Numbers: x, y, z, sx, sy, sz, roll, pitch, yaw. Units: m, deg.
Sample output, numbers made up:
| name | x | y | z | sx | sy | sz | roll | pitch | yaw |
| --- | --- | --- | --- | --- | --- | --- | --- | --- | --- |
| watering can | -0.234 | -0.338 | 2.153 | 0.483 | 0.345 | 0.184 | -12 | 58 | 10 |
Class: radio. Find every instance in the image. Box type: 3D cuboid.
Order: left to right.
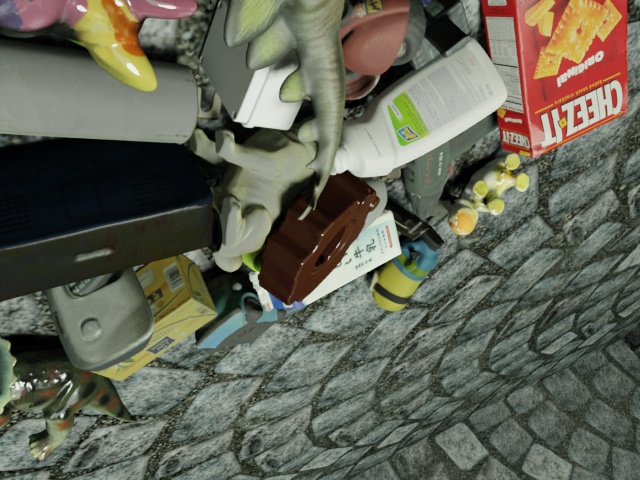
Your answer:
| name | x | y | z | sx | sy | sz | roll | pitch | yaw |
| --- | --- | --- | --- | --- | --- | --- | --- | --- | --- |
| radio | -0.233 | -0.034 | 0.528 | 0.229 | 0.131 | 0.073 | -15 | 144 | -25 |

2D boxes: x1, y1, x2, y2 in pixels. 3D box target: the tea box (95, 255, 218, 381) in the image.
| name | x | y | z | sx | sy | sz | roll | pitch | yaw |
| --- | --- | --- | --- | --- | --- | --- | --- | --- | --- |
| tea box | -0.238 | 0.102 | 0.734 | 0.170 | 0.098 | 0.068 | -33 | 146 | 5 |

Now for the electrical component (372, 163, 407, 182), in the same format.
| name | x | y | z | sx | sy | sz | roll | pitch | yaw |
| --- | --- | --- | --- | --- | --- | --- | --- | --- | --- |
| electrical component | 0.087 | -0.127 | 0.715 | 0.045 | 0.078 | 0.102 | -17 | 146 | -9 |

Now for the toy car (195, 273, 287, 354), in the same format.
| name | x | y | z | sx | sy | sz | roll | pitch | yaw |
| --- | --- | --- | --- | --- | --- | --- | --- | --- | --- |
| toy car | -0.129 | 0.100 | 0.811 | 0.109 | 0.103 | 0.161 | -39 | 163 | 19 |

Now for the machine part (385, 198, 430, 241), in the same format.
| name | x | y | z | sx | sy | sz | roll | pitch | yaw |
| --- | --- | --- | --- | --- | --- | --- | --- | --- | --- |
| machine part | 0.138 | -0.033 | 0.892 | 0.039 | 0.084 | 0.138 | -62 | 152 | 1 |

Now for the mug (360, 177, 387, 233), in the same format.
| name | x | y | z | sx | sy | sz | roll | pitch | yaw |
| --- | --- | --- | --- | --- | --- | --- | --- | --- | --- |
| mug | 0.047 | -0.066 | 0.764 | 0.081 | 0.109 | 0.107 | -6 | -165 | 36 |

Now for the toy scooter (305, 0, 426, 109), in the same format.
| name | x | y | z | sx | sy | sz | roll | pitch | yaw |
| --- | --- | --- | --- | --- | --- | --- | --- | --- | --- |
| toy scooter | 0.013 | -0.192 | 0.552 | 0.135 | 0.075 | 0.184 | 1 | 164 | -23 |

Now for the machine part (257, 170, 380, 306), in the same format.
| name | x | y | z | sx | sy | sz | roll | pitch | yaw |
| --- | --- | --- | --- | --- | --- | --- | --- | --- | --- |
| machine part | -0.001 | -0.002 | 0.645 | 0.179 | 0.056 | 0.179 | -48 | 166 | -16 |

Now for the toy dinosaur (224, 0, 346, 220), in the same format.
| name | x | y | z | sx | sy | sz | roll | pitch | yaw |
| --- | --- | --- | --- | --- | --- | --- | --- | --- | --- |
| toy dinosaur | -0.020 | -0.234 | 0.377 | 0.198 | 0.105 | 0.470 | -30 | 124 | -18 |

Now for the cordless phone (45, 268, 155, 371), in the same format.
| name | x | y | z | sx | sy | sz | roll | pitch | yaw |
| --- | --- | --- | --- | --- | --- | --- | --- | --- | --- |
| cordless phone | -0.229 | 0.048 | 0.621 | 0.184 | 0.147 | 0.088 | -46 | 152 | 25 |

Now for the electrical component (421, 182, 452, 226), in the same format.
| name | x | y | z | sx | sy | sz | roll | pitch | yaw |
| --- | --- | --- | --- | --- | --- | --- | --- | --- | --- |
| electrical component | 0.209 | -0.063 | 0.948 | 0.063 | 0.021 | 0.094 | 2 | 133 | -41 |

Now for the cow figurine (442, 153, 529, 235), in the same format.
| name | x | y | z | sx | sy | sz | roll | pitch | yaw |
| --- | --- | --- | --- | --- | --- | --- | --- | --- | --- |
| cow figurine | 0.263 | -0.073 | 0.906 | 0.167 | 0.068 | 0.098 | -40 | -167 | -14 |

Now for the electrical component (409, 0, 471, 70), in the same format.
| name | x | y | z | sx | sy | sz | roll | pitch | yaw |
| --- | --- | --- | --- | --- | --- | --- | --- | --- | --- |
| electrical component | 0.120 | -0.225 | 0.575 | 0.075 | 0.119 | 0.047 | -38 | 146 | 5 |

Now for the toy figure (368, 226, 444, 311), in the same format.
| name | x | y | z | sx | sy | sz | roll | pitch | yaw |
| --- | --- | --- | --- | --- | --- | --- | --- | --- | --- |
| toy figure | 0.160 | 0.057 | 1.003 | 0.082 | 0.089 | 0.180 | 12 | 131 | -40 |

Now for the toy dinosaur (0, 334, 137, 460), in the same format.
| name | x | y | z | sx | sy | sz | roll | pitch | yaw |
| --- | --- | --- | --- | --- | --- | --- | --- | --- | --- |
| toy dinosaur | -0.385 | 0.201 | 0.738 | 0.192 | 0.131 | 0.404 | -45 | 151 | 20 |

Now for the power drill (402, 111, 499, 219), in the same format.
| name | x | y | z | sx | sy | sz | roll | pitch | yaw |
| --- | --- | --- | --- | --- | --- | --- | --- | --- | --- |
| power drill | 0.215 | -0.143 | 0.809 | 0.207 | 0.086 | 0.231 | -26 | 146 | 4 |

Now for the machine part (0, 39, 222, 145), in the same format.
| name | x | y | z | sx | sy | sz | roll | pitch | yaw |
| --- | --- | --- | --- | --- | --- | --- | --- | --- | --- |
| machine part | -0.201 | -0.128 | 0.481 | 0.243 | 0.079 | 0.079 | -4 | 138 | -37 |

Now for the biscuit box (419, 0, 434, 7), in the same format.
| name | x | y | z | sx | sy | sz | roll | pitch | yaw |
| --- | --- | --- | --- | --- | --- | --- | --- | --- | --- |
| biscuit box | 0.152 | -0.330 | 0.518 | 0.202 | 0.059 | 0.062 | -42 | 145 | 15 |

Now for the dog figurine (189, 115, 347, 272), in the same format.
| name | x | y | z | sx | sy | sz | roll | pitch | yaw |
| --- | --- | --- | --- | --- | --- | --- | --- | --- | --- |
| dog figurine | -0.042 | -0.060 | 0.623 | 0.190 | 0.121 | 0.172 | -6 | 113 | -34 |

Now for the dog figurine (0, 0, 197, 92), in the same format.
| name | x | y | z | sx | sy | sz | roll | pitch | yaw |
| --- | --- | --- | --- | --- | --- | --- | --- | --- | --- |
| dog figurine | -0.194 | -0.169 | 0.352 | 0.219 | 0.192 | 0.108 | 19 | 117 | -32 |
